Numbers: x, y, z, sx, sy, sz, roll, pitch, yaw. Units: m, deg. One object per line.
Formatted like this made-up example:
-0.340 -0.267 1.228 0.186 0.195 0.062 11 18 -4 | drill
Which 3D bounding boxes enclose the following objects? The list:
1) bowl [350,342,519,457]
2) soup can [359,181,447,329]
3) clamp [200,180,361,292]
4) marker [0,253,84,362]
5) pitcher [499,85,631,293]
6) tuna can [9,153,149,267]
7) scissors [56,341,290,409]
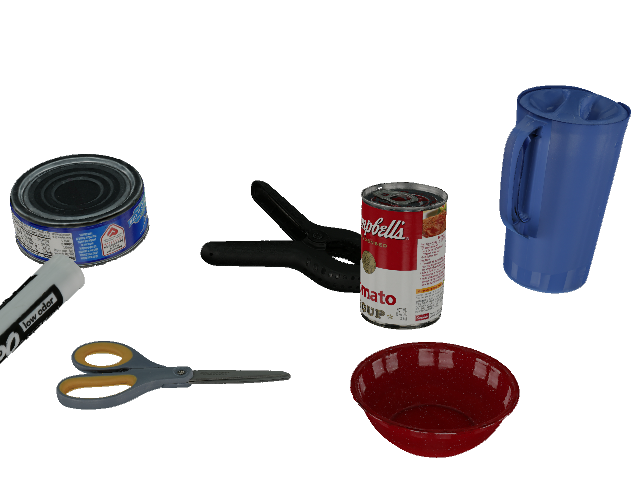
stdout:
0.109 0.161 1.033 0.162 0.055 0.162 -1 25 0 | bowl
0.065 0.011 0.849 0.068 0.102 0.068 0 20 0 | soup can
-0.016 0.012 1.141 0.210 0.036 0.164 24 35 13 | clamp
-0.143 0.049 0.441 0.020 0.020 0.121 0 36 39 | marker
0.286 -0.058 1.312 0.149 0.243 0.145 5 27 2 | pitcher
-0.154 -0.021 0.685 0.086 0.034 0.086 0 36 0 | tuna can
-0.137 0.113 0.959 0.201 0.016 0.096 -8 32 -18 | scissors
